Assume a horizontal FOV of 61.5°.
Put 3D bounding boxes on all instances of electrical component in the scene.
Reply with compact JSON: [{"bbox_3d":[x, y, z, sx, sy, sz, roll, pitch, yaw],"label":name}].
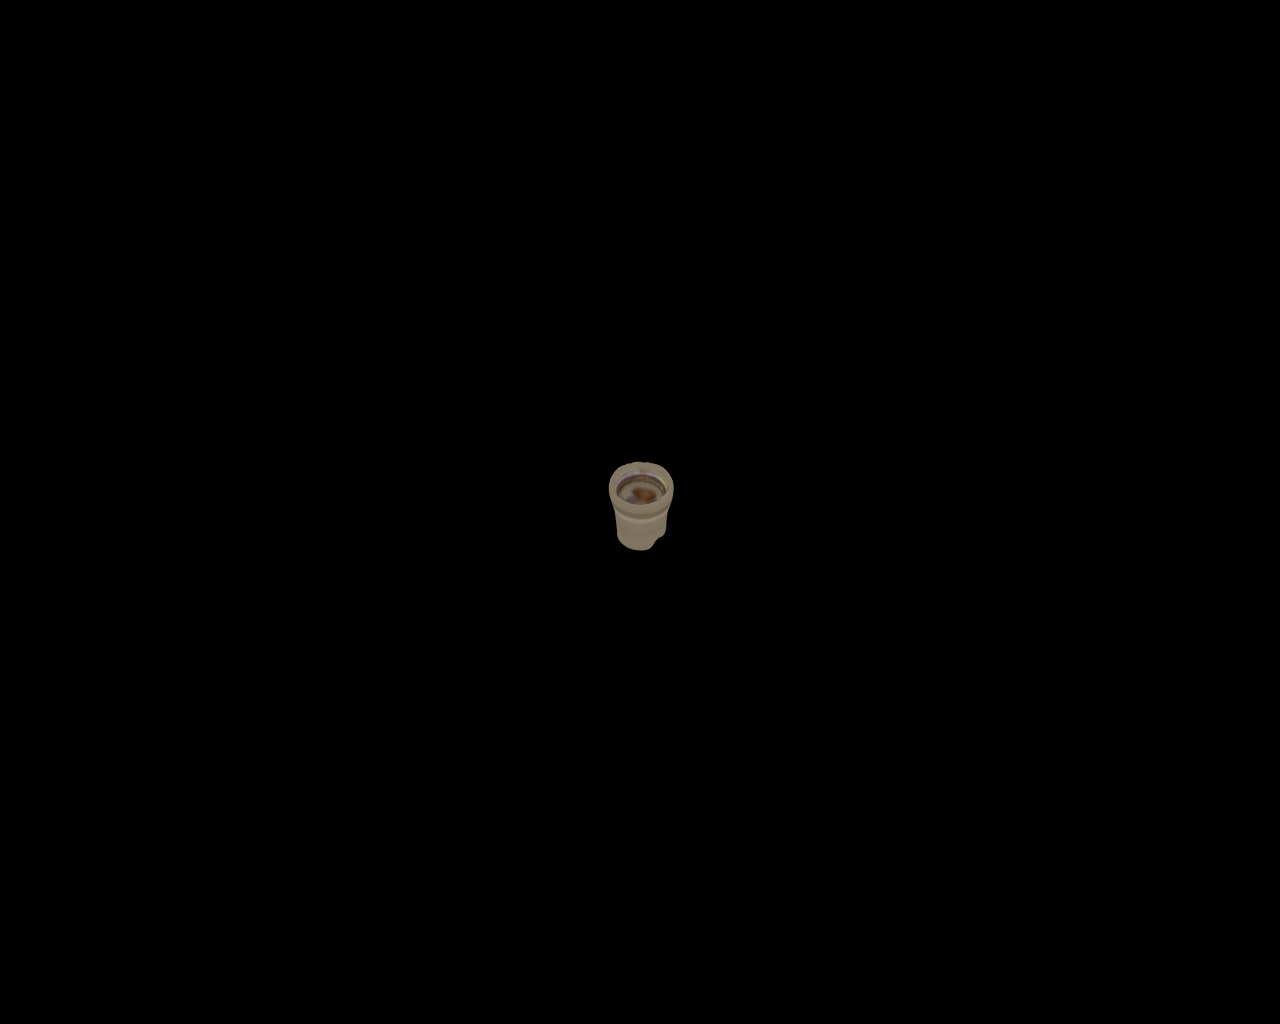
[{"bbox_3d":[0.001,-0.003,0.650,0.040,0.040,0.046,0,-43,0],"label":"electrical component"}]
